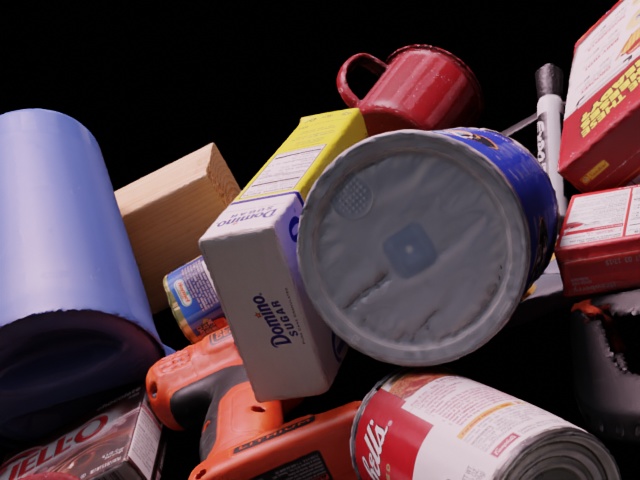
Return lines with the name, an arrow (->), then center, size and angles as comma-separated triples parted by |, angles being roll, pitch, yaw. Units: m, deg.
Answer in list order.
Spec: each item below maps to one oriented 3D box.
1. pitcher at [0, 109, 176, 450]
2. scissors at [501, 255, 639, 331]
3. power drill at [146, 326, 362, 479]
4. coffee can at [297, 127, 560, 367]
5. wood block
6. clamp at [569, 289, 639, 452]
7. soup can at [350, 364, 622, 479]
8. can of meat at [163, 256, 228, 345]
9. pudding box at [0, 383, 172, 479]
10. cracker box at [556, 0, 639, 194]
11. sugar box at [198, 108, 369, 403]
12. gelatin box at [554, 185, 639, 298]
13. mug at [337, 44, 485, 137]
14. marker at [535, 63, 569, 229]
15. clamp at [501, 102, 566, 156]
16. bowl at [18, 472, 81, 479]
pitcher -> -0.201, 0.015, 0.743 | 0.145, 0.149, 0.243 | -30, 45, 7
scissors -> 0.155, 0.017, 0.583 | 0.202, 0.016, 0.096 | -12, 26, 37
power drill -> -0.008, 0.084, 0.585 | 0.184, 0.057, 0.188 | -26, 19, 1
coffee can -> 0.059, -0.003, 0.522 | 0.103, 0.103, 0.140 | -21, 0, 19
wood block -> -0.161, 0.012, 0.897 | 0.206, 0.091, 0.090 | -26, 20, 9
clamp -> 0.173, 0.054, 0.434 | 0.164, 0.036, 0.210 | -37, 18, 0
soup can -> 0.066, 0.095, 0.441 | 0.068, 0.068, 0.102 | -36, 22, -17
can of meat -> -0.048, 0.031, 0.709 | 0.084, 0.057, 0.102 | -29, -15, 6
pudding box -> -0.148, 0.143, 0.645 | 0.113, 0.039, 0.090 | -26, 21, 9
cracker box -> 0.232, -0.118, 0.654 | 0.164, 0.072, 0.213 | -45, 11, 32
sugar box -> -0.003, 0.001, 0.574 | 0.048, 0.093, 0.176 | -11, 22, 18
gelatin box -> 0.164, -0.003, 0.552 | 0.073, 0.030, 0.089 | -10, 17, 23
mug -> 0.064, -0.103, 0.849 | 0.081, 0.117, 0.093 | -53, 5, -39
marker -> 0.149, -0.063, 0.687 | 0.020, 0.020, 0.121 | -15, 56, 33
clamp -> 0.096, -0.034, 0.749 | 0.172, 0.039, 0.120 | -18, 28, 42
bowl -> -0.171, 0.193, 0.537 | 0.162, 0.055, 0.162 | -25, 21, 10
